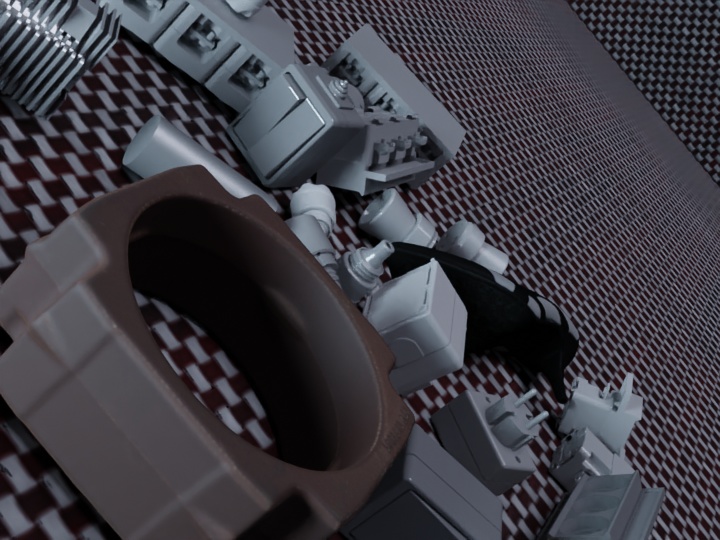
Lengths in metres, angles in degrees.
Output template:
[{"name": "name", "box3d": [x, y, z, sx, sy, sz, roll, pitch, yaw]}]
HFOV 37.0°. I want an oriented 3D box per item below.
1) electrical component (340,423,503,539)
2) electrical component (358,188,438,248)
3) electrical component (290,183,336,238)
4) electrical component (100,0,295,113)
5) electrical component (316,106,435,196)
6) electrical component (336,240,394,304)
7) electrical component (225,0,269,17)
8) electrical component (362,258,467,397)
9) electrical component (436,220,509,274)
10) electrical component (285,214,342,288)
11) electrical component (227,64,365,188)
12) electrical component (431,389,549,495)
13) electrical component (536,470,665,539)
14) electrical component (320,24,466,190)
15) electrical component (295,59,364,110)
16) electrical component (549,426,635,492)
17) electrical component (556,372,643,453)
[{"name": "electrical component", "box3d": [0.032, 0.144, 0.642, 0.096, 0.062, 0.061, 43, 26, -14]}, {"name": "electrical component", "box3d": [0.033, -0.036, 0.917, 0.055, 0.045, 0.045, 42, 26, -17]}, {"name": "electrical component", "box3d": [-0.035, -0.037, 0.820, 0.035, 0.035, 0.061, 33, 32, -31]}, {"name": "electrical component", "box3d": [-0.129, -0.198, 0.859, 0.150, 0.062, 0.089, 36, 28, -28]}, {"name": "electrical component", "box3d": [0.011, -0.107, 0.943, 0.079, 0.063, 0.121, 13, 15, 21]}, {"name": "electrical component", "box3d": [0.000, 0.000, 0.793, 0.035, 0.061, 0.035, 38, 28, -24]}, {"name": "electrical component", "box3d": [-0.077, -0.227, 0.834, 0.035, 0.061, 0.035, 38, 27, -24]}, {"name": "electrical component", "box3d": [0.042, 0.041, 0.794, 0.061, 0.062, 0.096, 57, 21, -20]}, {"name": "electrical component", "box3d": [0.105, -0.014, 1.005, 0.055, 0.045, 0.045, 41, 26, -17]}, {"name": "electrical component", "box3d": [-0.035, -0.003, 0.766, 0.040, 0.040, 0.078, 5, 49, -56]}, {"name": "electrical component", "box3d": [-0.048, -0.115, 0.835, 0.061, 0.096, 0.061, 55, 25, 12]}, {"name": "electrical component", "box3d": [0.103, 0.116, 0.782, 0.047, 0.077, 0.065, 17, 40, -49]}, {"name": "electrical component", "box3d": [0.180, 0.200, 0.798, 0.121, 0.079, 0.063, -24, 104, -64]}, {"name": "electrical component", "box3d": [0.027, -0.159, 1.061, 0.150, 0.062, 0.089, 46, 25, -8]}, {"name": "electrical component", "box3d": [-0.041, -0.160, 0.971, 0.079, 0.043, 0.077, 53, 25, 6]}, {"name": "electrical component", "box3d": [0.193, 0.169, 0.897, 0.063, 0.042, 0.081, 47, 24, -2]}, {"name": "electrical component", "box3d": [0.210, 0.128, 0.947, 0.064, 0.081, 0.042, 21, 24, 7]}]
